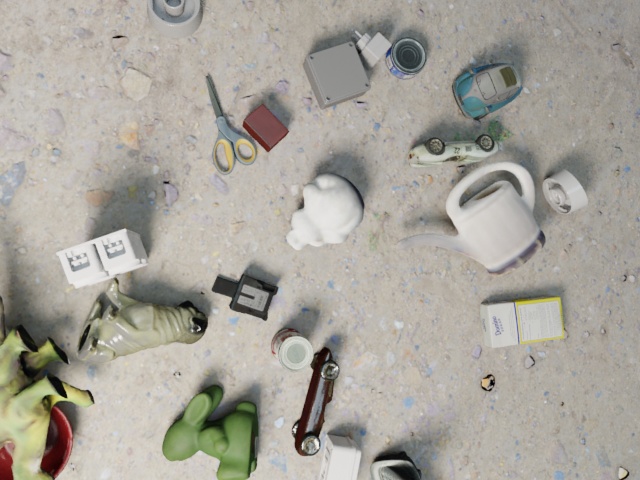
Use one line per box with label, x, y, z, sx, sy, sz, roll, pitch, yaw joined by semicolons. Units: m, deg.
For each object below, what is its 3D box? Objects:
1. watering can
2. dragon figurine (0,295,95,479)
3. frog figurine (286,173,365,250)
watering can;0.336;-0.017;1.086;0.350;0.103;0.224;-37;95;-13
dragon figurine;-0.531;0.246;0.819;0.243;0.122;0.410;-36;91;-6
frog figurine;0.003;-0.051;1.010;0.161;0.123;0.135;-33;114;-24
